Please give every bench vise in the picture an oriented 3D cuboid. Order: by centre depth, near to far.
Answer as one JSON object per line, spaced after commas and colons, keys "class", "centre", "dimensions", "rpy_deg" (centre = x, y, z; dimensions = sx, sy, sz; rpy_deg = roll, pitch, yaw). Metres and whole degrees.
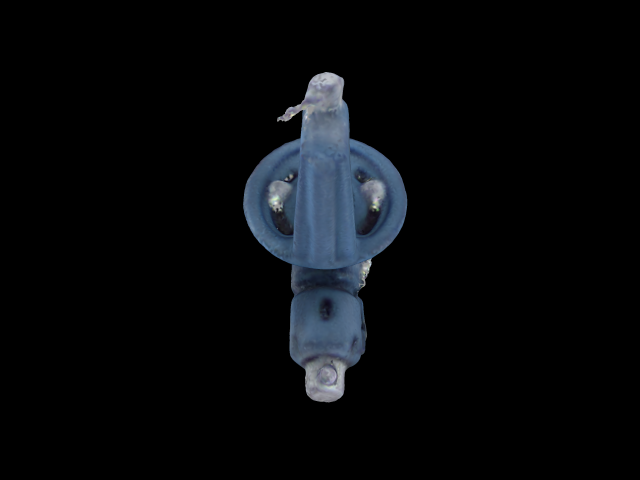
{"class": "bench vise", "centre": [0.015, -0.002, 0.401], "dimensions": [0.121, 0.220, 0.207], "rpy_deg": [-17, 75, -4]}
